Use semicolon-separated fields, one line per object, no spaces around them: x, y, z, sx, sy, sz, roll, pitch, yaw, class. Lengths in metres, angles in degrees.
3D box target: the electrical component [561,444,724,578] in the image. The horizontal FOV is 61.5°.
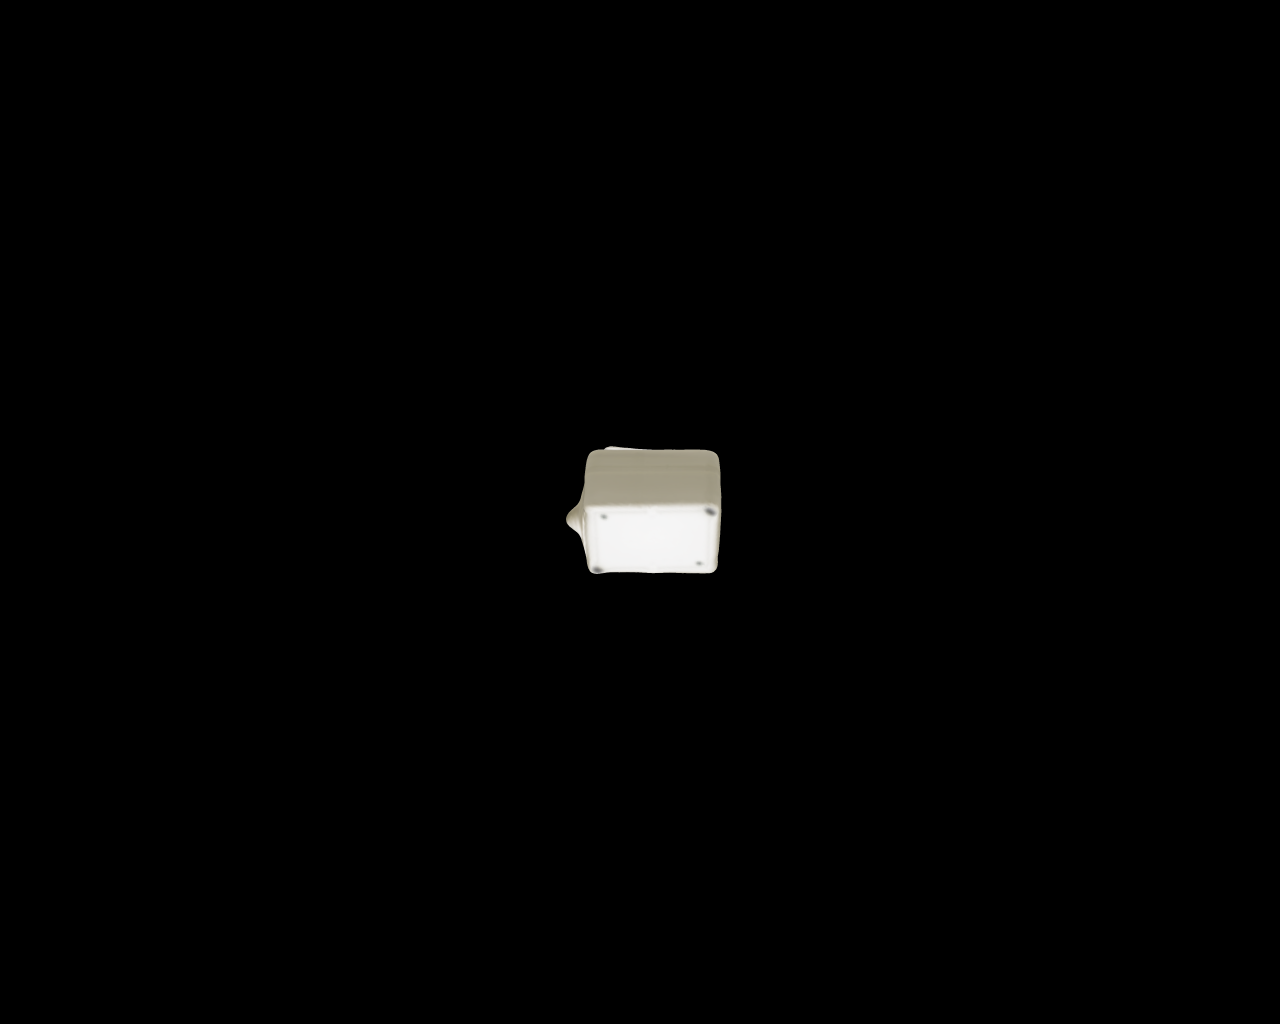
0.001;-0.003;0.650;0.096;0.061;0.061;0;44;0;electrical component
